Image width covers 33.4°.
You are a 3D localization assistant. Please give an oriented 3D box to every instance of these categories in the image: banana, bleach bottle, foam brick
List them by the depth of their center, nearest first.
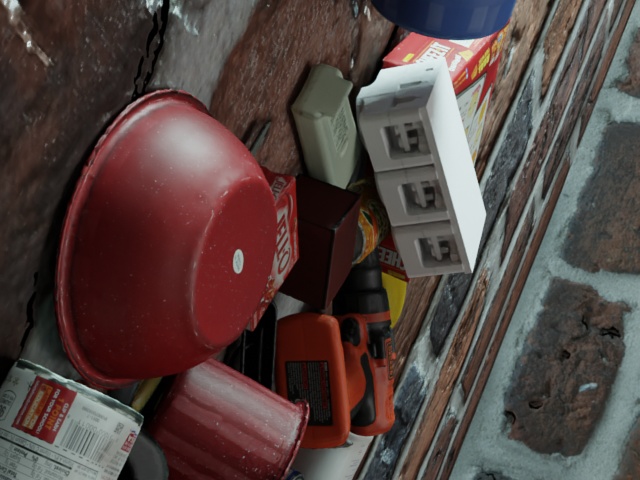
[{"bbox_3d":[-0.005,0.001,0.794,0.053,0.051,0.078,-54,157,-47],"label":"foam brick"},{"bbox_3d":[-0.022,0.285,1.065,0.251,0.068,0.102,-67,163,0],"label":"bleach bottle"},{"bbox_3d":[0.066,0.052,1.114,0.198,0.037,0.069,89,26,-52],"label":"banana"}]

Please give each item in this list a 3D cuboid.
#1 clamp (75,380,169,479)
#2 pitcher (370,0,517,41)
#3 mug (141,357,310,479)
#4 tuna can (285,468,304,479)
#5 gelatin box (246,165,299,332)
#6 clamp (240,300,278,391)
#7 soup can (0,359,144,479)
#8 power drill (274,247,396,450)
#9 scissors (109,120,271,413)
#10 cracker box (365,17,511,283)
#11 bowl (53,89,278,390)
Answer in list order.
[{"bbox_3d":[-0.123,0.162,0.566,0.120,0.039,0.171,-28,115,-34],"label":"clamp"},{"bbox_3d":[0.102,-0.254,0.699,0.149,0.145,0.243,-27,142,-36],"label":"pitcher"},{"bbox_3d":[-0.070,0.128,0.638,0.117,0.081,0.093,-60,-171,-8],"label":"mug"},{"bbox_3d":[-0.047,0.248,0.984,0.086,0.034,0.086,-57,159,-36],"label":"tuna can"},{"bbox_3d":[-0.042,0.007,0.717,0.089,0.030,0.073,90,25,-51],"label":"gelatin box"},{"bbox_3d":[-0.050,0.165,0.791,0.210,0.036,0.164,100,-10,-50],"label":"clamp"},{"bbox_3d":[-0.131,0.114,0.484,0.068,0.068,0.102,66,46,-67],"label":"soup can"},{"bbox_3d":[0.018,0.086,0.885,0.187,0.057,0.184,-11,95,-71],"label":"power drill"},{"bbox_3d":[-0.079,0.006,0.619,0.096,0.016,0.201,49,62,-72],"label":"scissors"},{"bbox_3d":[0.099,-0.095,0.986,0.164,0.072,0.214,-50,155,-49],"label":"cracker box"},{"bbox_3d":[-0.066,0.006,0.552,0.162,0.055,0.162,14,90,-69],"label":"bowl"}]
